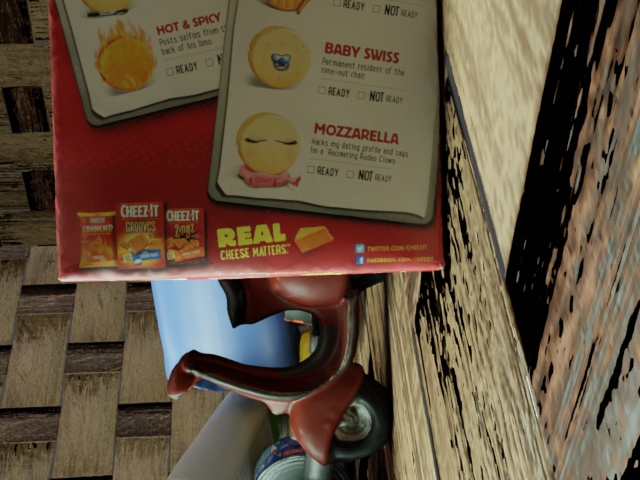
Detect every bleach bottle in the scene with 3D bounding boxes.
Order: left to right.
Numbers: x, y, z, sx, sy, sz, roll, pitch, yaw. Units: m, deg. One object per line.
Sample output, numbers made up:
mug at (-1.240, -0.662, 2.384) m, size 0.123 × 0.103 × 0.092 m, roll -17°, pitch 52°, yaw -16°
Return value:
bleach bottle at (-0.070, 0.193, 1.004) m, size 0.250 × 0.068 × 0.102 m, roll -56°, pitch -34°, yaw -62°

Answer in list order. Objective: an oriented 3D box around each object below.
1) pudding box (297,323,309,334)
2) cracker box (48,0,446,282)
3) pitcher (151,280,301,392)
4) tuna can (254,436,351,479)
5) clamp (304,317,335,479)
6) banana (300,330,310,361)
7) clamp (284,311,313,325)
pudding box at (-0.009, 0.086, 1.115) m, size 0.113 × 0.039 × 0.090 m, roll 91°, pitch 175°, yaw -48°
cracker box at (-0.033, -0.091, 0.469) m, size 0.072 × 0.164 × 0.214 m, roll -169°, pitch 77°, yaw -84°
pitcher at (-0.094, 0.004, 0.978) m, size 0.149 × 0.144 × 0.243 m, roll -138°, pitch 36°, yaw -63°
tuna can at (-0.015, 0.210, 0.920) m, size 0.034 × 0.086 × 0.086 m, roll -95°, pitch 4°, yaw -63°
clamp at (0.010, 0.073, 0.850) m, size 0.164 × 0.036 × 0.210 m, roll -86°, pitch 1°, yaw -46°
banana at (-0.006, 0.182, 0.983) m, size 0.070 × 0.037 × 0.198 m, roll 27°, pitch 119°, yaw 37°
clamp at (-0.006, 0.001, 0.900) m, size 0.172 × 0.039 × 0.120 m, roll 102°, pitch -172°, yaw -52°
